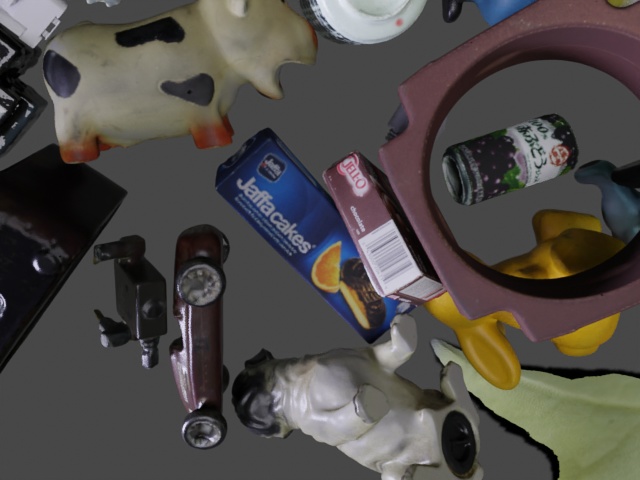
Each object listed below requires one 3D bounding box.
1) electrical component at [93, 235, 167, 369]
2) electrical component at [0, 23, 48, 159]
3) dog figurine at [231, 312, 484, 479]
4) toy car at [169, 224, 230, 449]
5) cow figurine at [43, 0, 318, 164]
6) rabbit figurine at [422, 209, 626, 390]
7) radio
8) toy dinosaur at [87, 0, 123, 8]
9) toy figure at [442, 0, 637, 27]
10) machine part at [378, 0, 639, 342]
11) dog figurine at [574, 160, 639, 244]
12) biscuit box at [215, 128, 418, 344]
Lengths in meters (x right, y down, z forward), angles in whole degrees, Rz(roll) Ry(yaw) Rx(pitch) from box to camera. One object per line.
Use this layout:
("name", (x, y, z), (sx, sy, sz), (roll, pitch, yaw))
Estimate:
("electrical component", (-0.162, 0.049, 0.452), (0.045, 0.078, 0.102), (-8, 119, -32))
("electrical component", (-0.268, -0.118, 0.374), (0.115, 0.058, 0.134), (-44, 112, 9))
("dog figurine", (0.026, 0.161, 0.476), (0.191, 0.121, 0.172), (-26, 99, 44))
("toy car", (-0.103, 0.085, 0.462), (0.053, 0.089, 0.202), (0, 111, -11))
("cow figurine", (-0.098, -0.130, 0.389), (0.195, 0.085, 0.127), (-8, 112, -3))
("rabbit figurine", (0.172, 0.048, 0.502), (0.173, 0.122, 0.162), (3, 120, 4))
("radio", (-0.244, 0.046, 0.398), (0.073, 0.131, 0.229), (34, 100, -18))
("toy dinosaur", (-0.078, -0.270, 0.316), (0.405, 0.131, 0.192), (-24, 69, -18))
("toy figure", (0.185, -0.208, 0.411), (0.180, 0.082, 0.089), (-3, 112, -7))
("machine part", (0.159, -0.049, 0.373), (0.201, 0.087, 0.201), (-28, 86, 14))
("dog figurine", (0.338, 0.010, 0.473), (0.108, 0.191, 0.219), (-28, 97, -6))
("biscuit box", (-0.001, -0.001, 0.463), (0.063, 0.059, 0.202), (-41, 111, 6))
